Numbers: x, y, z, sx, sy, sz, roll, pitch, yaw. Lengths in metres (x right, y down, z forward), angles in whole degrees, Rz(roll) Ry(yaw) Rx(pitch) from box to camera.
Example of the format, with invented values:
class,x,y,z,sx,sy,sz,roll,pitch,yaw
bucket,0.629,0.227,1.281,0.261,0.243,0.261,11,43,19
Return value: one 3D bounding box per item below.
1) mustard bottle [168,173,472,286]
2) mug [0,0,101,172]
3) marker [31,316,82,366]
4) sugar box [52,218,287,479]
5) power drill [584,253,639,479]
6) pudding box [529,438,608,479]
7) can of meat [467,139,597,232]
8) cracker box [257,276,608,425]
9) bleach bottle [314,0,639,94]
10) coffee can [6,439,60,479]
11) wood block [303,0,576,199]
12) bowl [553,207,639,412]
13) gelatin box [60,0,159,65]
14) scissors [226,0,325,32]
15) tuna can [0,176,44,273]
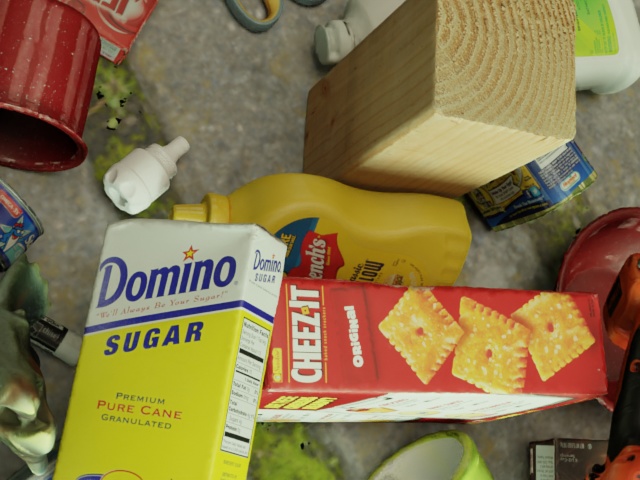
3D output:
class,x,y,z,sx,sy,sz,roll,pitch,yaw
mustard bottle,-0.005,0.001,0.699,0.191,0.096,0.058,10,47,-19
mug,-0.193,-0.099,0.654,0.117,0.093,0.081,8,70,0
marker,-0.198,0.039,0.654,0.121,0.020,0.020,33,68,-12
sugar box,-0.078,0.078,0.538,0.093,0.048,0.176,1,76,24
power drill,0.198,0.117,0.679,0.057,0.184,0.187,14,63,6
pudding box,0.206,0.190,0.771,0.113,0.039,0.090,6,77,-20
can of meat,0.138,-0.059,0.766,0.057,0.102,0.084,-39,96,-24
cracker box,0.040,0.073,0.662,0.213,0.164,0.072,5,74,-21
bleach bottle,0.118,-0.150,0.800,0.250,0.068,0.102,-9,81,-21
coffee can,-0.116,0.180,0.609,0.102,0.103,0.140,-36,93,-25
wood block,0.067,-0.082,0.684,0.090,0.206,0.090,9,75,-20
bowl,0.231,0.059,0.801,0.161,0.055,0.162,5,77,-21
gelatin box,-0.153,-0.172,0.713,0.089,0.030,0.073,30,69,-13
scissors,-0.045,-0.249,0.782,0.096,0.016,0.202,-6,81,-24
tuna can,-0.207,-0.020,0.627,0.086,0.086,0.033,41,69,-9
